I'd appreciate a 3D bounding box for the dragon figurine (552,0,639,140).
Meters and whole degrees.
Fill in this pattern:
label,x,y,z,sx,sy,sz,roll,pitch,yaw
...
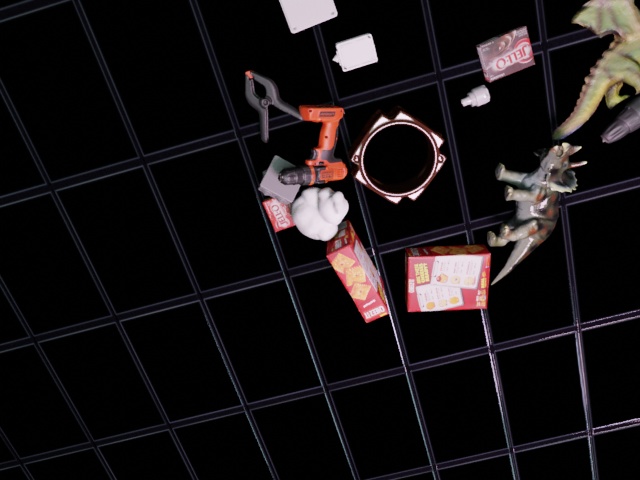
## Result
label,x,y,z,sx,sy,sz,roll,pitch,yaw
dragon figurine,0.663,-0.433,1.173,0.408,0.123,0.243,-32,91,9

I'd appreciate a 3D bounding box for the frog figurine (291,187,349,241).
label,x,y,z,sx,sy,sz,roll,pitch,yaw
frog figurine,0.004,-0.063,1.245,0.123,0.160,0.136,-19,103,-19
